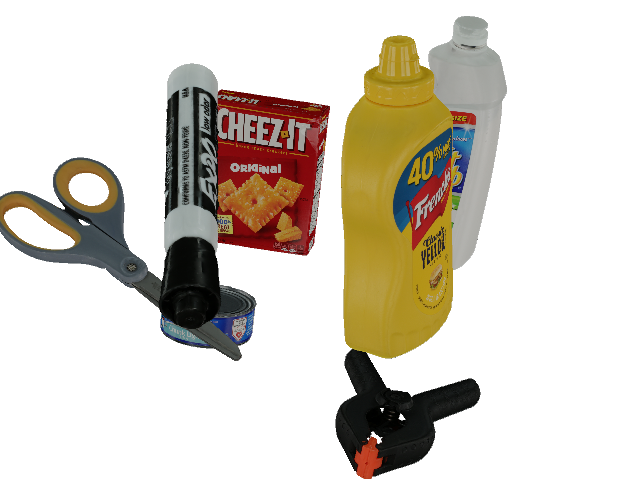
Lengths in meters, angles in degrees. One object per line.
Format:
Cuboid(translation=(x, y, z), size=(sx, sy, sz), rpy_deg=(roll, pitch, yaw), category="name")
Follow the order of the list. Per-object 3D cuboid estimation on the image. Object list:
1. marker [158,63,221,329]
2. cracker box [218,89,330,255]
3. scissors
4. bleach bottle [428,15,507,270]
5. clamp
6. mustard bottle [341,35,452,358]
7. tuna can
Cuboid(translation=(-0.043, -0.018, 0.359), size=(0.020, 0.020, 0.121), rpy_deg=(0, 43, -7), category="marker")
Cuboid(translation=(-0.082, -0.095, 1.528), size=(0.164, 0.214, 0.072), rpy_deg=(9, 22, 7), category="cracker box")
Cuboid(translation=(-0.124, 0.004, 0.722), size=(0.202, 0.096, 0.016), rpy_deg=(23, -34, 10), category="scissors")
Cuboid(translation=(0.118, -0.095, 1.017), size=(0.103, 0.251, 0.068), rpy_deg=(23, 40, 22), category="bleach bottle")
Cuboid(translation=(0.051, 0.136, 0.874), size=(0.120, 0.039, 0.171), rpy_deg=(12, 19, 24), category="clamp")
Cuboid(translation=(0.048, -0.030, 0.653), size=(0.058, 0.192, 0.096), rpy_deg=(15, 32, 30), category="mustard bottle")
Cuboid(translation=(-0.103, 0.068, 0.971), size=(0.086, 0.034, 0.086), rpy_deg=(7, 15, -2), category="tuna can")
